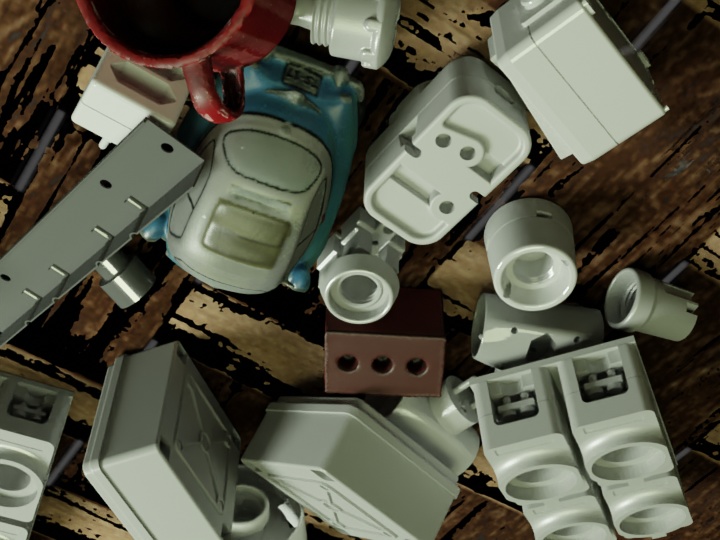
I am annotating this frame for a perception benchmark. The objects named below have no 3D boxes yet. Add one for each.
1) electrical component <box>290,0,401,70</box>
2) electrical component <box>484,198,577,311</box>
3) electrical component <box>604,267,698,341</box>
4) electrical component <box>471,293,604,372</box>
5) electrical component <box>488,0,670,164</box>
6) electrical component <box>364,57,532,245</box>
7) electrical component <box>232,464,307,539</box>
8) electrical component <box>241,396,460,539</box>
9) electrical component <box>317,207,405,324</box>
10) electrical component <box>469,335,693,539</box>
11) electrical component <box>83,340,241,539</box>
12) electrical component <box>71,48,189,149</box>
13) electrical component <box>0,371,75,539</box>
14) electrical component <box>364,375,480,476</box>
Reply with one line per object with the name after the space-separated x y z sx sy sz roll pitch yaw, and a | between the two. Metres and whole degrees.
-0.011 -0.134 0.569 0.062 0.048 0.048 11 127 3 | electrical component
0.105 -0.008 0.657 0.055 0.047 0.055 1 127 1 | electrical component
0.185 0.023 0.684 0.046 0.040 0.040 16 126 -16 | electrical component
0.111 0.055 0.707 0.077 0.043 0.079 8 128 -4 | electrical component
0.108 -0.112 0.569 0.061 0.061 0.096 -34 119 24 | electrical component
0.047 -0.069 0.605 0.054 0.059 0.095 34 121 -21 | electrical component
-0.085 0.192 0.784 0.099 0.099 0.064 4 125 -1 | electrical component
-0.007 0.138 0.736 0.109 0.056 0.109 41 153 -25 | electrical component
0.000 0.000 0.662 0.048 0.055 0.066 33 122 -21 | electrical component
0.154 0.128 0.718 0.105 0.060 0.186 -17 142 14 | electrical component
-0.129 0.124 0.728 0.056 0.108 0.108 -18 124 12 | electrical component
-0.127 -0.094 0.592 0.047 0.065 0.077 28 143 -18 | electrical component
-0.288 0.158 0.790 0.105 0.060 0.186 18 126 -11 | electrical component
0.056 0.099 0.742 0.079 0.043 0.077 -36 118 25 | electrical component
